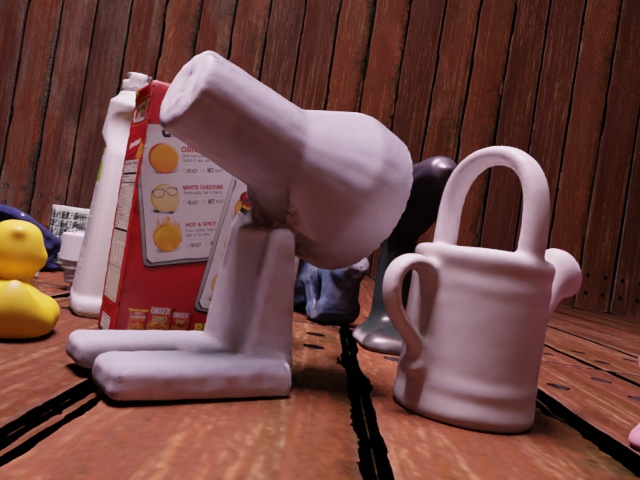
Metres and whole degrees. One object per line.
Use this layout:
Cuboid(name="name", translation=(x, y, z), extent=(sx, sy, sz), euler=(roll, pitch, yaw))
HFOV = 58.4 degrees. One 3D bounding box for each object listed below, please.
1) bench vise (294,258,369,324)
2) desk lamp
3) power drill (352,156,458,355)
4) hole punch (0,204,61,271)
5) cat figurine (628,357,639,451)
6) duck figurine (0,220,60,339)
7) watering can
Cuboid(name="bench vise", translation=(0.016, 0.004, 0.835), extent=(0.206, 0.220, 0.122), euler=(8, -1, 43))
Cuboid(name="desk lamp", translation=(-0.044, -0.007, 0.400), extent=(0.204, 0.213, 0.117), euler=(9, -1, -40))
Cuboid(name="power drill", translation=(0.094, 0.020, 0.653), extent=(0.076, 0.208, 0.229), euler=(9, -1, -8))
Cuboid(name="hole punch", translation=(-0.453, -0.004, 0.859), extent=(0.108, 0.091, 0.101), euler=(9, -1, 20))
Cuboid(name="cat figurine", translation=(0.259, 0.089, 0.387), extent=(0.067, 0.118, 0.128), euler=(8, -1, 44))
Cuboid(name="duck figurine", translation=(-0.241, 0.027, 0.447), extent=(0.078, 0.086, 0.104), euler=(9, -1, -32))
Cuboid(name="watering can", translation=(0.122, 0.029, 0.424), extent=(0.100, 0.194, 0.173), euler=(8, -1, 37))
